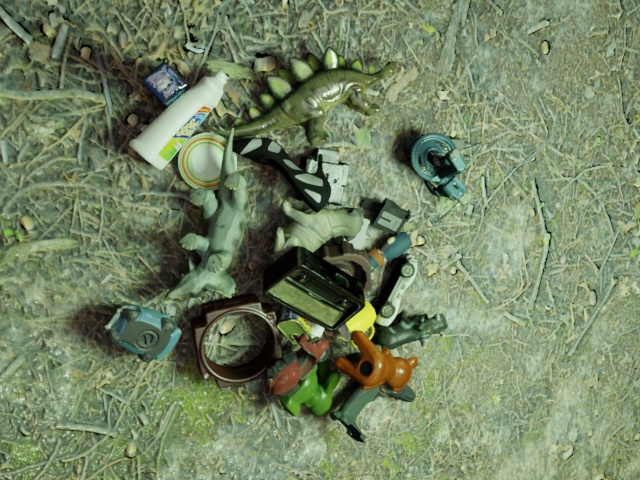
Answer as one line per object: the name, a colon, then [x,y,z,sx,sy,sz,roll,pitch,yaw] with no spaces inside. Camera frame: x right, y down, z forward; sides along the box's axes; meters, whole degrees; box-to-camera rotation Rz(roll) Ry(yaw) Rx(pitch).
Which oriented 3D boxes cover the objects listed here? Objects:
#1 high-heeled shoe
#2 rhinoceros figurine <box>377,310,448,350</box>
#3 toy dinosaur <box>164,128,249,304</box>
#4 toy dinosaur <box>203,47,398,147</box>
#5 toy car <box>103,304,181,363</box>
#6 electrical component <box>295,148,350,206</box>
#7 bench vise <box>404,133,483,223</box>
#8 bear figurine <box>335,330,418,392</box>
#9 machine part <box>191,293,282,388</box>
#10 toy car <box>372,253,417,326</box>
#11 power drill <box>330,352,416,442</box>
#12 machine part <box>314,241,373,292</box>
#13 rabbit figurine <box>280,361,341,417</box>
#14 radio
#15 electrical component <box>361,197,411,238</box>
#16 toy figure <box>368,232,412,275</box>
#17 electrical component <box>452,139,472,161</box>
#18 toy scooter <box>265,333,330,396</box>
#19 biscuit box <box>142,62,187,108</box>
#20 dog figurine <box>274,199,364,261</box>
high-heeled shoe: [-0.095,-0.144,1.214,0.249,0.086,0.145,8,74,-1]
rhinoceros figurine: [0.242,0.237,1.423,0.190,0.112,0.073,-16,103,-6]
toy dinosaur: [-0.221,-0.030,1.215,0.131,0.192,0.404,18,80,7]
toy dinosaur: [-0.028,-0.318,1.239,0.471,0.105,0.198,-29,101,-8]
toy car: [-0.405,0.197,1.213,0.161,0.103,0.109,33,93,-31]
electrical component: [0.006,-0.153,1.300,0.115,0.058,0.134,4,100,-20]
bench vise: [0.302,-0.172,1.305,0.129,0.240,0.223,-31,92,-6]
bear figurine: [0.153,0.314,1.363,0.195,0.132,0.120,17,106,-53]
machine part: [-0.200,0.242,1.297,0.201,0.087,0.201,-10,105,-16]
toy car: [0.196,0.127,1.406,0.056,0.073,0.201,26,92,-17]
power drill: [0.135,0.424,1.419,0.232,0.086,0.207,45,70,-15]
machine part: [0.045,0.085,1.326,0.179,0.056,0.179,-3,126,-5]
rabbit figurine: [-0.025,0.380,1.383,0.159,0.121,0.170,-48,129,-11]
radio: [-0.009,0.115,1.254,0.229,0.073,0.131,32,123,-30]
electrical component: [0.162,-0.066,1.352,0.119,0.048,0.074,28,119,-8]
toy figure: [0.166,0.036,1.388,0.154,0.058,0.064,-31,102,-4]
electrical component: [0.356,-0.234,1.413,0.094,0.021,0.063,-1,101,-18]
toy scooter: [-0.059,0.281,1.260,0.184,0.075,0.135,-36,145,-16]
biscuit box: [-0.314,-0.312,1.090,0.059,0.203,0.062,-43,109,-3]
dog figurine: [-0.002,-0.006,1.260,0.191,0.121,0.172,13,98,3]
